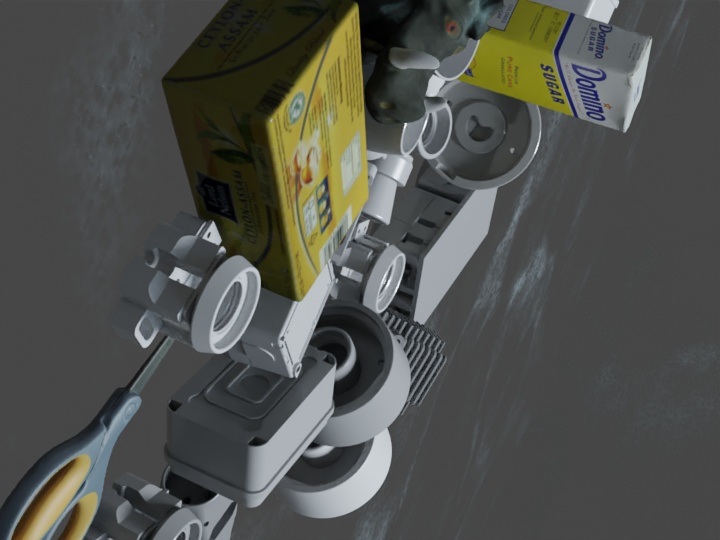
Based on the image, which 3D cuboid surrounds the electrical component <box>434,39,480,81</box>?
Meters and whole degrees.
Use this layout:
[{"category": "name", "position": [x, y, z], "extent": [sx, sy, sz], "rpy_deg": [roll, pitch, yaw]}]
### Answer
[{"category": "electrical component", "position": [0.051, -0.191, 0.764], "extent": [0.099, 0.064, 0.099], "rpy_deg": [-56, 160, -33]}]

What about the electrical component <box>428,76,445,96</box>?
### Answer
[{"category": "electrical component", "position": [0.045, -0.151, 0.834], "extent": [0.043, 0.043, 0.062], "rpy_deg": [-56, 161, -32]}]

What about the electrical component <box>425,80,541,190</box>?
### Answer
[{"category": "electrical component", "position": [0.110, -0.128, 0.959], "extent": [0.060, 0.108, 0.108], "rpy_deg": [-32, 142, -72]}]

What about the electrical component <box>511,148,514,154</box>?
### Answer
[{"category": "electrical component", "position": [0.127, -0.137, 1.085], "extent": [0.080, 0.051, 0.080], "rpy_deg": [-56, 159, -33]}]

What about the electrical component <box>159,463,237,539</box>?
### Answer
[{"category": "electrical component", "position": [-0.122, 0.178, 0.742], "extent": [0.079, 0.043, 0.077], "rpy_deg": [-53, 158, -38]}]

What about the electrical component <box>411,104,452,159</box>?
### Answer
[{"category": "electrical component", "position": [0.030, -0.110, 0.799], "extent": [0.044, 0.065, 0.044], "rpy_deg": [-28, 126, -46]}]

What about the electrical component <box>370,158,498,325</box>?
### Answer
[{"category": "electrical component", "position": [0.066, -0.035, 1.014], "extent": [0.186, 0.060, 0.105], "rpy_deg": [-51, 156, -43]}]

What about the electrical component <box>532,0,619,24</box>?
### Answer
[{"category": "electrical component", "position": [0.171, -0.251, 0.978], "extent": [0.056, 0.109, 0.109], "rpy_deg": [-68, 163, 11]}]

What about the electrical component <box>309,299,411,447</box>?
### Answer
[{"category": "electrical component", "position": [-0.019, 0.074, 0.822], "extent": [0.108, 0.108, 0.060], "rpy_deg": [-61, 156, -21]}]

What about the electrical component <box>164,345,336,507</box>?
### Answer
[{"category": "electrical component", "position": [-0.073, 0.097, 0.732], "extent": [0.113, 0.078, 0.057], "rpy_deg": [-46, 150, -50]}]

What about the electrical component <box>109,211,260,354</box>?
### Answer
[{"category": "electrical component", "position": [-0.093, 0.012, 0.599], "extent": [0.078, 0.057, 0.058], "rpy_deg": [-60, 162, -22]}]

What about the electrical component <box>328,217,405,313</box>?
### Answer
[{"category": "electrical component", "position": [0.000, 0.000, 0.863], "extent": [0.058, 0.057, 0.078], "rpy_deg": [-29, 139, -64]}]

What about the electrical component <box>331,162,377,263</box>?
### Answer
[{"category": "electrical component", "position": [-0.019, -0.048, 0.752], "extent": [0.081, 0.042, 0.063], "rpy_deg": [114, -1, -50]}]

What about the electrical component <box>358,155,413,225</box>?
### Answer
[{"category": "electrical component", "position": [0.012, -0.068, 0.835], "extent": [0.055, 0.045, 0.045], "rpy_deg": [-67, 163, -3]}]

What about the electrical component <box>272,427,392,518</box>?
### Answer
[{"category": "electrical component", "position": [-0.033, 0.137, 0.863], "extent": [0.108, 0.108, 0.060], "rpy_deg": [-60, 156, -22]}]

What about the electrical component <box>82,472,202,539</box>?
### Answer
[{"category": "electrical component", "position": [-0.135, 0.166, 0.665], "extent": [0.078, 0.057, 0.058], "rpy_deg": [-33, 142, -61]}]

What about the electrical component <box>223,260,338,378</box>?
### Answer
[{"category": "electrical component", "position": [-0.057, 0.012, 0.711], "extent": [0.061, 0.061, 0.096], "rpy_deg": [80, 29, -60]}]

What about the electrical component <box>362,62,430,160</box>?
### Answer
[{"category": "electrical component", "position": [0.004, -0.099, 0.716], "extent": [0.043, 0.077, 0.079], "rpy_deg": [-61, 162, -21]}]
